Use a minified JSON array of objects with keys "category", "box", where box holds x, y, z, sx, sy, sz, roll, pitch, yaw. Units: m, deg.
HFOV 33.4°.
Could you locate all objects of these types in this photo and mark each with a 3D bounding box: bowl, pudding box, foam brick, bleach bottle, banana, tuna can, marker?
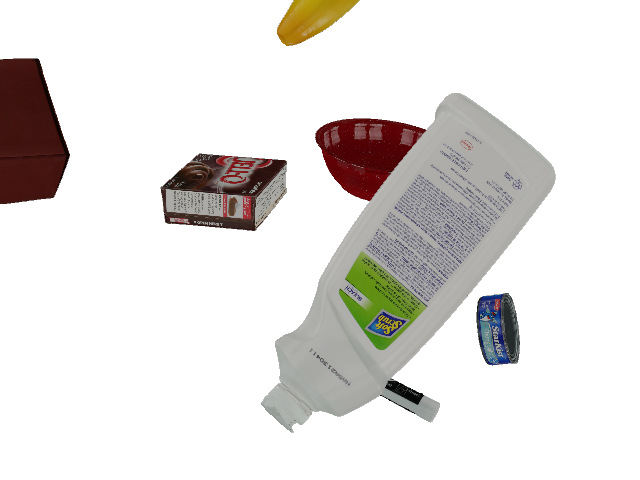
[{"category":"bowl","box":[0.070,-0.085,1.209,0.162,0.055,0.162,6,27,-3]},{"category":"pudding box","box":[-0.087,-0.047,0.990,0.090,0.039,0.113,4,24,12]},{"category":"foam brick","box":[-0.198,-0.069,0.674,0.051,0.078,0.053,-9,-27,-30]},{"category":"bleach bottle","box":[0.047,0.022,0.732,0.102,0.250,0.068,40,-11,13]},{"category":"banana","box":[0.027,-0.217,0.771,0.070,0.197,0.037,-8,-40,39]},{"category":"tuna can","box":[0.215,0.107,1.288,0.034,0.086,0.086,-8,-3,21]},{"category":"marker","box":[0.047,0.123,0.934,0.121,0.020,0.020,26,8,17]}]
